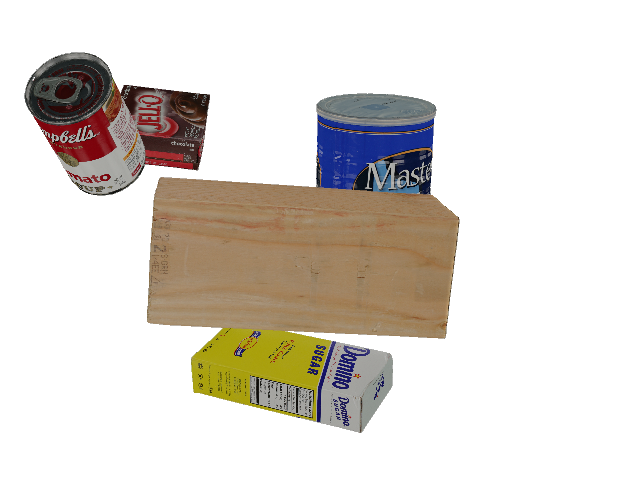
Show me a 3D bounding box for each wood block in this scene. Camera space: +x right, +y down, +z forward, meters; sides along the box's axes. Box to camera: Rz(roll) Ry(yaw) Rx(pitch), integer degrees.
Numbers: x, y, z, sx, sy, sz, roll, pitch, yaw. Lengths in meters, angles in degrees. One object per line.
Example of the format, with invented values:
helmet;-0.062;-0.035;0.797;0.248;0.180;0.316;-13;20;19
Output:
wood block;-0.016;0.012;0.762;0.206;0.090;0.091;4;12;-7

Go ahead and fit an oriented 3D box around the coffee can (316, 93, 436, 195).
coffee can;0.046;-0.050;0.935;0.103;0.140;0.103;1;19;-1

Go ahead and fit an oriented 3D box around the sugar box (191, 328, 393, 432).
sugar box;-0.026;0.127;1.029;0.176;0.048;0.093;7;24;20

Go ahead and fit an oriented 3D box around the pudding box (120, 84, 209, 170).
pudding box;-0.158;-0.112;1.049;0.090;0.039;0.113;7;28;-5

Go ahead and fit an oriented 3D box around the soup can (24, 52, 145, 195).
soup can;-0.183;-0.090;0.843;0.068;0.068;0.102;0;-30;8
